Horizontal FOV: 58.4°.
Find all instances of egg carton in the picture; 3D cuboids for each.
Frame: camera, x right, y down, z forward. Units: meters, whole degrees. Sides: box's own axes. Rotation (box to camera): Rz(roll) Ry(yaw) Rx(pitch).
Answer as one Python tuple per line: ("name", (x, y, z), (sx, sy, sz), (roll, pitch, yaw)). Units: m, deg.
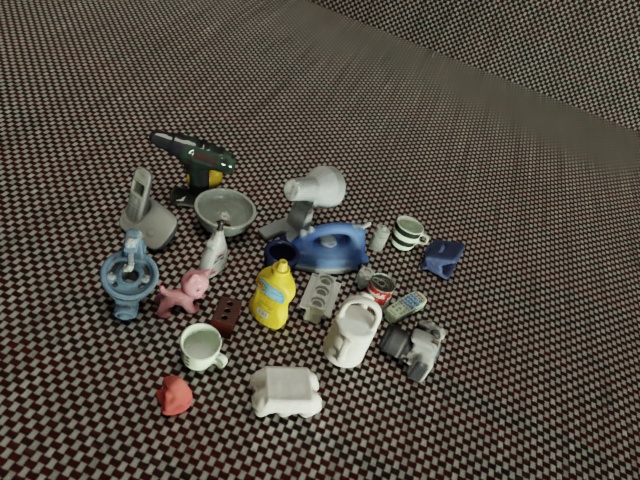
("egg carton", (-0.072, 0.320, 1.202), (0.150, 0.069, 0.107), (5, 43, -17))

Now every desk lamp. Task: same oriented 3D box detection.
("desk lamp", (-0.045, -0.093, 1.559), (0.204, 0.213, 0.117), (-26, 58, -40))

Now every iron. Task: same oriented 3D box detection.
("iron", (0.014, 0.005, 1.529), (0.259, 0.141, 0.118), (-2, 45, -24))

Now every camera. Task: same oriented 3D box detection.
("camera", (0.221, 0.243, 1.380), (0.136, 0.101, 0.143), (26, 41, 8))

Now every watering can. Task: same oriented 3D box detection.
("watering can", (0.079, 0.191, 1.309), (0.101, 0.194, 0.172), (10, 41, -11))

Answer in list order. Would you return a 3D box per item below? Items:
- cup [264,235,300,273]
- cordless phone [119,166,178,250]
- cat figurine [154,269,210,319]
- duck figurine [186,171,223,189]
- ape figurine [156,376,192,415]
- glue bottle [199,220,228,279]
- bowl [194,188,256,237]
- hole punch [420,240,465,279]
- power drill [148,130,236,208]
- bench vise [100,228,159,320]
("cup", (-0.105, 0.052, 1.466), (0.092, 0.095, 0.117), (10, 41, -11))
("cordless phone", (-0.419, -0.080, 1.416), (0.147, 0.185, 0.094), (31, 42, 13))
("cat figurine", (-0.307, 0.111, 1.302), (0.128, 0.118, 0.067), (-9, 48, -30))
("duck figurine", (-0.332, -0.201, 1.663), (0.105, 0.086, 0.077), (-6, 47, -27))
("ape figurine", (-0.287, 0.298, 1.123), (0.076, 0.092, 0.078), (18, 40, -2))
("glue bottle", (-0.251, 0.017, 1.385), (0.037, 0.173, 0.078), (33, 42, 16))
("bowl", (-0.259, -0.062, 1.546), (0.167, 0.075, 0.167), (11, 41, -10))
("hole punch", (0.355, 0.044, 1.662), (0.101, 0.091, 0.109), (28, 41, 10))
("power drill", (-0.350, -0.189, 1.547), (0.230, 0.208, 0.075), (7, 42, -15))
("bench vise", (-0.425, 0.037, 1.258), (0.122, 0.220, 0.207), (-7, 47, -28))
